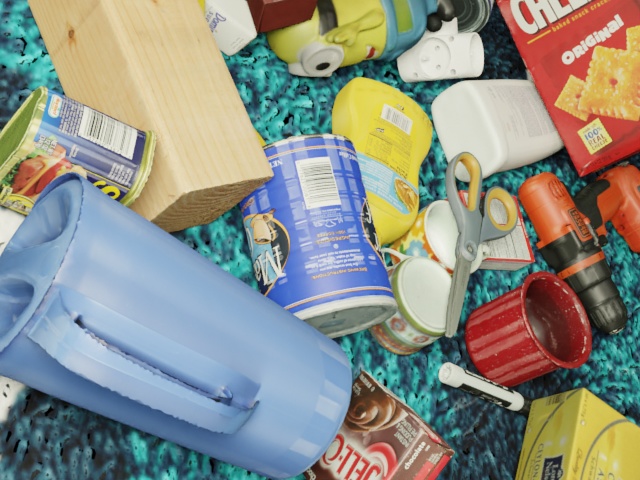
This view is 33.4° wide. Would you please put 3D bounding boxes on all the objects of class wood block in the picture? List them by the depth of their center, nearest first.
[{"bbox_3d":[-0.130,-0.115,0.806,0.090,0.091,0.206,-15,77,-45],"label":"wood block"}]

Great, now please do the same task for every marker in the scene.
[{"bbox_3d":[0.158,0.139,0.970,0.121,0.020,0.020,25,52,-30],"label":"marker"}]

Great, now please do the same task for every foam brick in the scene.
[{"bbox_3d":[-0.037,-0.225,0.904,0.051,0.053,0.078,-15,78,-14],"label":"foam brick"}]

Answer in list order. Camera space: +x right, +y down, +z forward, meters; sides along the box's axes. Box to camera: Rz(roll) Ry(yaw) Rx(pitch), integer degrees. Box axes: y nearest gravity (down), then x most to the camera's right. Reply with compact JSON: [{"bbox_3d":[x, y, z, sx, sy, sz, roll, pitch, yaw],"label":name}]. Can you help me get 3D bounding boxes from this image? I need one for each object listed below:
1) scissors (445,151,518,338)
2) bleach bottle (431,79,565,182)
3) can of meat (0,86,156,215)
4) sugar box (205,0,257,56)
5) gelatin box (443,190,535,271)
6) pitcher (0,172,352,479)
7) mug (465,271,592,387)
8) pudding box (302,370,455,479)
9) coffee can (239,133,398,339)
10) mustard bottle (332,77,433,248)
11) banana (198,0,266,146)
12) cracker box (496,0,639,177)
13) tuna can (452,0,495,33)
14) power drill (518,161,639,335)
[{"bbox_3d":[0.145,0.011,0.955,0.096,0.016,0.201,23,52,-30],"label":"scissors"},{"bbox_3d":[0.226,-0.123,1.152,0.250,0.068,0.102,-9,75,-47],"label":"bleach bottle"},{"bbox_3d":[-0.173,-0.051,0.723,0.083,0.102,0.057,25,52,-27],"label":"can of meat"},{"bbox_3d":[-0.124,-0.245,0.920,0.176,0.048,0.093,37,47,-26],"label":"sugar box"},{"bbox_3d":[0.166,-0.008,1.056,0.089,0.030,0.073,3,66,-41],"label":"gelatin box"},{"bbox_3d":[-0.094,0.073,0.698,0.242,0.145,0.149,31,50,-29],"label":"pitcher"},{"bbox_3d":[0.198,0.090,0.989,0.117,0.082,0.093,20,55,-33],"label":"mug"},{"bbox_3d":[0.037,0.156,0.763,0.039,0.114,0.090,36,91,-23],"label":"pudding box"},{"bbox_3d":[-0.006,0.001,0.838,0.102,0.103,0.140,1,68,-42],"label":"coffee can"},{"bbox_3d":[0.045,-0.052,0.949,0.096,0.058,0.191,30,49,-21],"label":"mustard bottle"},{"bbox_3d":[-0.089,-0.140,0.873,0.069,0.037,0.198,-15,96,-13],"label":"banana"},{"bbox_3d":[0.300,-0.195,1.095,0.072,0.164,0.214,-24,88,-53],"label":"cracker box"},{"bbox_3d":[0.142,-0.256,1.134,0.086,0.086,0.033,37,49,-21],"label":"tuna can"},{"bbox_3d":[0.311,-0.002,1.161,0.187,0.057,0.184,-19,80,-46],"label":"power drill"}]
